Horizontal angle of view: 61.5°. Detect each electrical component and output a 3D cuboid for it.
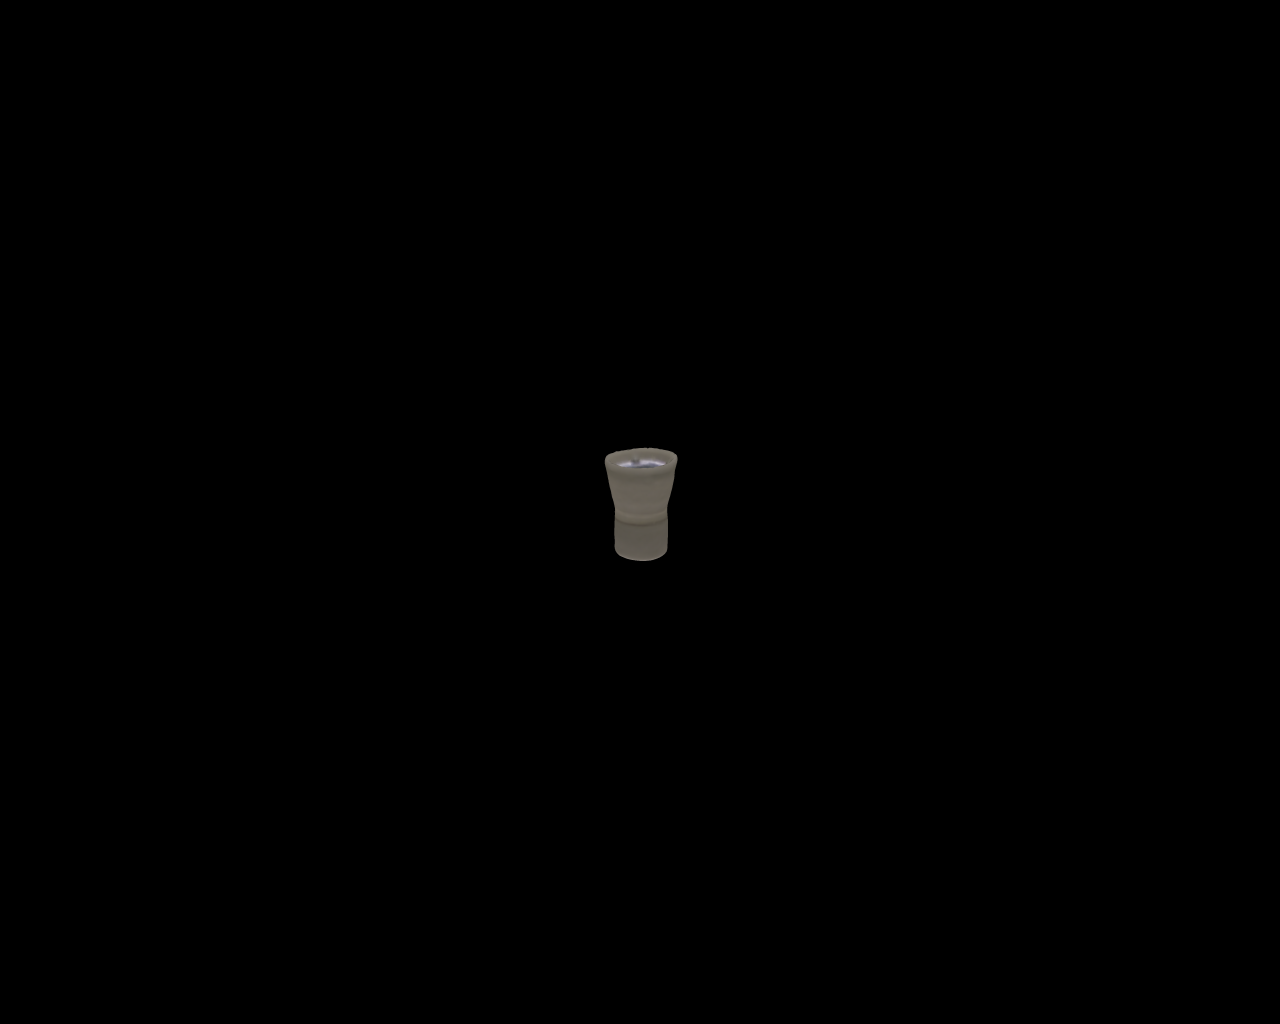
[{"bbox_3d":[0.001,-0.003,0.650,0.044,0.065,0.044,0,20,0],"label":"electrical component"}]
